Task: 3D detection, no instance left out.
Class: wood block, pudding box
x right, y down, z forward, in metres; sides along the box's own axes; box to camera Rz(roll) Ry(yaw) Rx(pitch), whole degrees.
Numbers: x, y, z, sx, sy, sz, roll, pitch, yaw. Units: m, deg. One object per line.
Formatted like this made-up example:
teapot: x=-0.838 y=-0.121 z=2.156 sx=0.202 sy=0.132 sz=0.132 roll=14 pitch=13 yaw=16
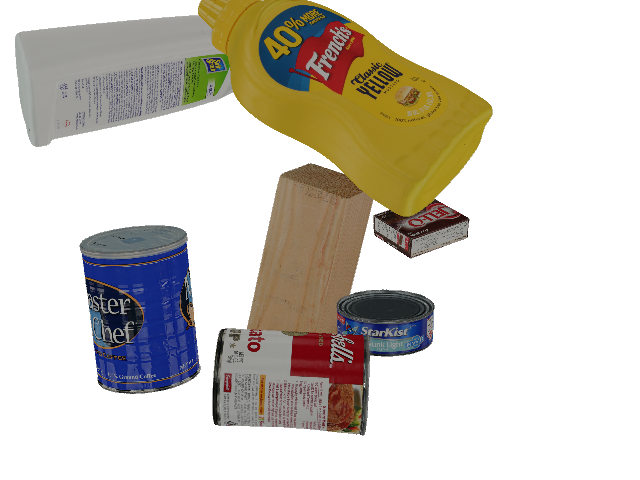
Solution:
wood block: x=-0.013 y=0.025 z=1.251 sx=0.090 sy=0.206 sz=0.090 roll=20 pitch=21 yaw=19
pudding box: x=0.148 y=-0.020 z=1.568 sx=0.113 sy=0.039 sz=0.090 roll=-21 pitch=33 yaw=-28

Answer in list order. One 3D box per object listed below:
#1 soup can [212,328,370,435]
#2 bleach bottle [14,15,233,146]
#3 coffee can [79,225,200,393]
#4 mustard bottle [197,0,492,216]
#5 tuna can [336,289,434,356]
soup can: x=-0.019 y=0.096 z=0.725 sx=0.102 sy=0.068 sz=0.068 roll=3 pitch=0 yaw=1
bleach bottle: x=-0.132 y=-0.148 z=0.930 sx=0.250 sy=0.068 sz=0.103 roll=-11 pitch=-30 yaw=-18
coffee can: x=-0.175 y=0.065 z=1.041 sx=0.103 sy=0.140 sz=0.103 roll=-4 pitch=14 yaw=1
mustard bottle: x=0.003 y=-0.098 z=0.654 sx=0.192 sy=0.058 sz=0.096 roll=34 pitch=53 yaw=15
tuna can: x=0.057 y=0.072 z=0.936 sx=0.086 sy=0.034 sz=0.086 roll=-1 pitch=15 yaw=0
